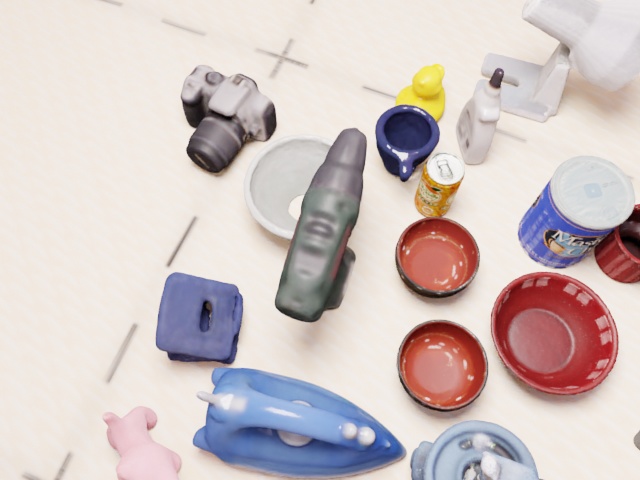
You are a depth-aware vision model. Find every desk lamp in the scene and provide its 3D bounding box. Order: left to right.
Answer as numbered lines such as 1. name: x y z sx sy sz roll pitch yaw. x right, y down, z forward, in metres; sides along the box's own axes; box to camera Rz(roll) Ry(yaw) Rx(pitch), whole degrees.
1. desk lamp: 0.353 -0.271 0.835 0.203 0.213 0.118 17 67 7

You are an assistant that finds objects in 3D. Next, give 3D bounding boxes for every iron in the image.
1. iron: -0.019 0.213 0.661 0.258 0.141 0.119 10 67 4

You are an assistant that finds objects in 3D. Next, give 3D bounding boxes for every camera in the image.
1. camera: -0.155 -0.181 0.855 0.143 0.101 0.137 26 69 11

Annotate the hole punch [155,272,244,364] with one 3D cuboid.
1. hole punch: -0.151 0.100 0.737 0.101 0.091 0.108 3 66 1

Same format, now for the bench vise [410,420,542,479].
1. bench vise: 0.209 0.252 0.602 0.207 0.220 0.121 3 66 1

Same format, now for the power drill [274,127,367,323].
1. power drill: 0.007 0.003 0.717 0.075 0.208 0.230 15 67 7

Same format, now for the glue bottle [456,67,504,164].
1. glue bottle: 0.233 -0.183 0.818 0.037 0.173 0.078 -6 66 -2

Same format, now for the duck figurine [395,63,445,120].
1. duck figurine: 0.159 -0.228 0.885 0.077 0.086 0.105 34 70 14

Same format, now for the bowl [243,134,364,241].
1. bowl: -0.023 -0.063 0.818 0.167 0.075 0.167 0 66 0

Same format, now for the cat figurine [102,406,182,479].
1. cat figurine: -0.209 0.249 0.657 0.067 0.118 0.127 -36 71 -15

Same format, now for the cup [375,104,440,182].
1. cup: 0.122 -0.124 0.834 0.091 0.095 0.118 4 66 2
